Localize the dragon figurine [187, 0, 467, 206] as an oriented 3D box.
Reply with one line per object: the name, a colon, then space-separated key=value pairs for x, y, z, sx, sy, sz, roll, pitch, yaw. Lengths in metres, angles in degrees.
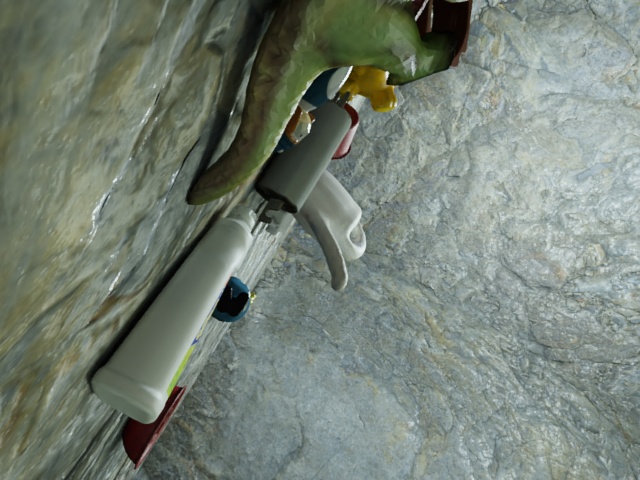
dragon figurine: x=0.009 y=-0.159 z=0.293 sx=0.407 sy=0.123 sz=0.242 roll=-45 pitch=-14 yaw=12

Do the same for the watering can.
watering can: x=0.003 y=-0.047 z=0.938 sx=0.103 sy=0.223 sz=0.352 roll=-40 pitch=7 yaw=18

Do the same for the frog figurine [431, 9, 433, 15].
frog figurine: x=0.213 y=-0.556 z=1.177 sx=0.160 sy=0.139 sz=0.121 roll=13 pitch=-23 yaw=51
